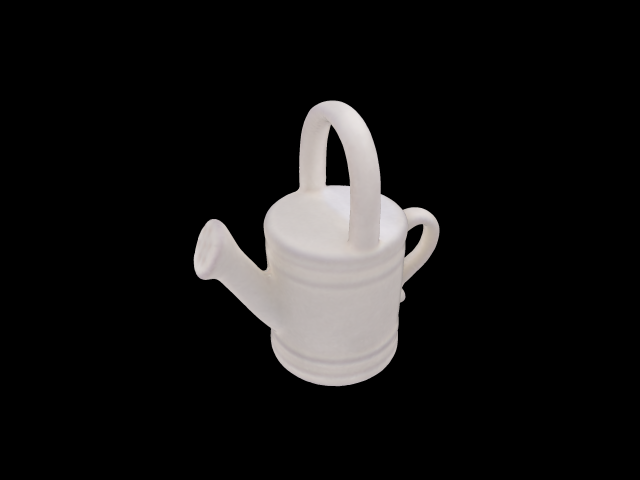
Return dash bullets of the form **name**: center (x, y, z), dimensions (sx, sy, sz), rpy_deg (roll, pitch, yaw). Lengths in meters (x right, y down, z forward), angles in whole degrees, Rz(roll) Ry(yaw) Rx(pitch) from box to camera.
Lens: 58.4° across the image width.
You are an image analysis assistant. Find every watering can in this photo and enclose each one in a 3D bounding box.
- **watering can**: center (0.005, 0.003, 0.398), dimensions (0.173, 0.194, 0.100), rpy_deg (-28, 42, -35)
